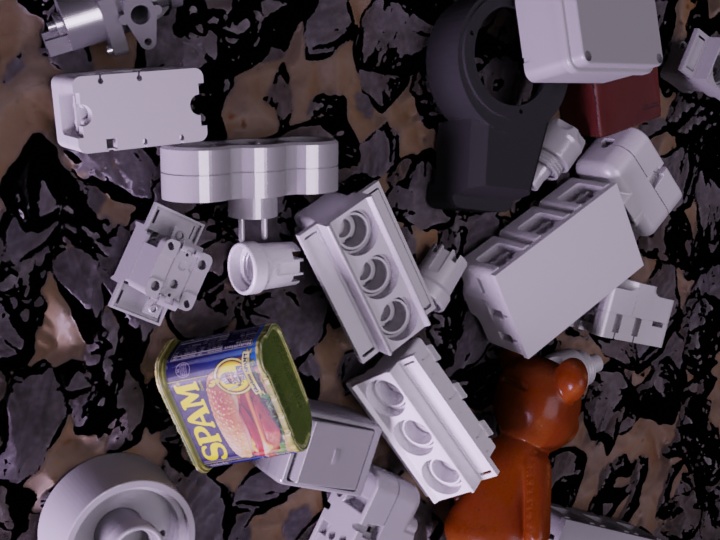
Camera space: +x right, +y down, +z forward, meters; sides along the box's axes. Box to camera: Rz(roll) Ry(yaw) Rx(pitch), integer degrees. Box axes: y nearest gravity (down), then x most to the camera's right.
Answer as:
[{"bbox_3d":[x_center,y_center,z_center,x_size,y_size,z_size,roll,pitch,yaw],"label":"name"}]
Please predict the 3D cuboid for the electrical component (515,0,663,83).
[{"bbox_3d":[0.186,-0.193,0.866,0.113,0.057,0.078,-8,90,-40],"label":"electrical component"}]

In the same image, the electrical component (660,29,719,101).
[{"bbox_3d":[0.322,-0.189,1.010,0.081,0.064,0.042,25,86,-34],"label":"electrical component"}]

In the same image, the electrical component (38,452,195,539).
[{"bbox_3d":[-0.172,0.194,0.782,0.108,0.060,0.108,-7,104,-31],"label":"electrical component"}]

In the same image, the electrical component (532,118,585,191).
[{"bbox_3d":[0.165,-0.099,0.943,0.043,0.043,0.062,41,79,-32],"label":"electrical component"}]

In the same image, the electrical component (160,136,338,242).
[{"bbox_3d":[-0.079,-0.058,0.791,0.138,0.052,0.073,-7,105,-31],"label":"electrical component"}]

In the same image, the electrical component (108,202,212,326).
[{"bbox_3d":[-0.138,-0.001,0.760,0.042,0.064,0.081,25,87,-35],"label":"electrical component"}]

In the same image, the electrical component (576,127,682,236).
[{"bbox_3d":[0.245,-0.079,0.991,0.059,0.054,0.095,-49,121,-14],"label":"electrical component"}]

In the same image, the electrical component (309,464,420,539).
[{"bbox_3d":[0.006,0.214,0.904,0.059,0.054,0.095,29,85,-33],"label":"electrical component"}]

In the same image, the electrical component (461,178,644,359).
[{"bbox_3d":[0.168,-0.005,0.953,0.150,0.062,0.089,-36,117,-21],"label":"electrical component"}]

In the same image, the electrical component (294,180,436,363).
[{"bbox_3d":[0.000,0.000,0.848,0.079,0.063,0.121,-36,117,-21],"label":"electrical component"}]

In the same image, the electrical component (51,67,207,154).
[{"bbox_3d":[-0.157,-0.110,0.728,0.089,0.056,0.050,-11,106,-30],"label":"electrical component"}]

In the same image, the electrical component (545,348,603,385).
[{"bbox_3d":[0.200,0.094,1.007,0.062,0.043,0.043,-14,108,-31],"label":"electrical component"}]

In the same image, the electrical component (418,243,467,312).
[{"bbox_3d":[0.064,0.006,0.905,0.040,0.040,0.046,43,71,-32],"label":"electrical component"}]

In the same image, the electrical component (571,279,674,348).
[{"bbox_3d":[0.248,0.036,1.020,0.089,0.050,0.055,11,95,-34],"label":"electrical component"}]

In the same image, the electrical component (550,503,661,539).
[{"bbox_3d":[0.215,0.284,1.047,0.150,0.062,0.089,20,90,-34],"label":"electrical component"}]

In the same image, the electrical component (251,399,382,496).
[{"bbox_3d":[-0.028,0.142,0.863,0.096,0.061,0.061,17,91,-34],"label":"electrical component"}]

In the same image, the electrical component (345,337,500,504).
[{"bbox_3d":[0.056,0.122,0.890,0.121,0.079,0.063,55,40,-9],"label":"electrical component"}]

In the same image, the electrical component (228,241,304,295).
[{"bbox_3d":[-0.071,-0.003,0.817,0.046,0.040,0.040,-7,104,-38],"label":"electrical component"}]
